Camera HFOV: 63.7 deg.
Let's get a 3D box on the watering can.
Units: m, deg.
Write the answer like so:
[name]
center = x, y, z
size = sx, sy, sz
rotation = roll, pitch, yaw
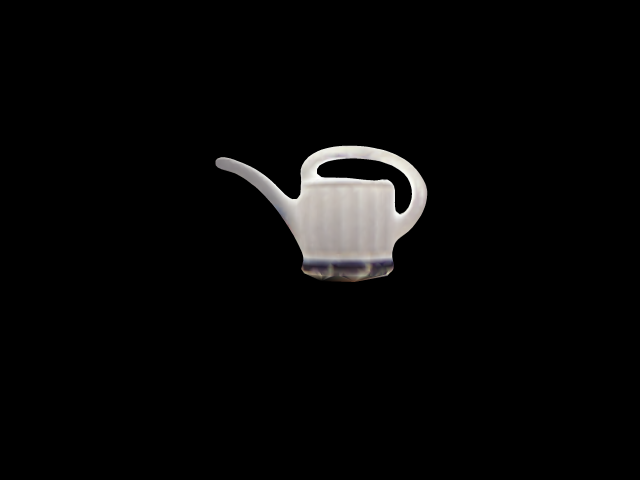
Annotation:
[watering can]
center = 0.003, -0.043, 0.850
size = 0.348, 0.224, 0.104
rotation = 0, 1, 0
